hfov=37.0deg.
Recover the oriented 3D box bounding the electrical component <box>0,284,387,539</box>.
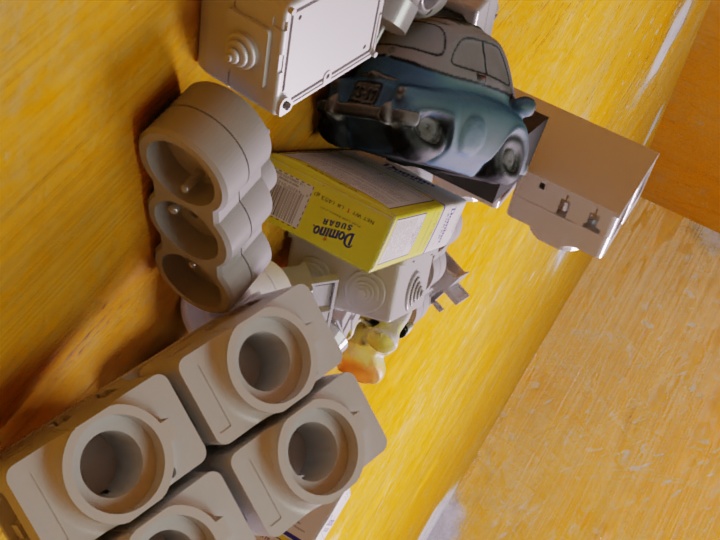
[{"bbox_3d":[-0.082,0.096,0.547,0.186,0.105,0.060,-33,-169,-36],"label":"electrical component"}]

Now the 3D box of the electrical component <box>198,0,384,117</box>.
[{"bbox_3d":[-0.038,-0.124,0.516,0.096,0.061,0.061,-39,154,-39],"label":"electrical component"}]

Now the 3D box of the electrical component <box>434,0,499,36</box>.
[{"bbox_3d":[0.079,-0.190,0.805,0.075,0.047,0.083,-52,162,-32],"label":"electrical component"}]

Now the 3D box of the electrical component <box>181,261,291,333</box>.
[{"bbox_3d":[-0.075,0.020,0.647,0.047,0.055,0.055,-13,129,-66],"label":"electrical component"}]

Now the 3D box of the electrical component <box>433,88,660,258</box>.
[{"bbox_3d":[0.149,-0.093,0.937,0.105,0.186,0.060,-48,159,-43],"label":"electrical component"}]

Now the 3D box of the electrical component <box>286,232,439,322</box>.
[{"bbox_3d":[0.000,0.000,0.777,0.100,0.100,0.048,-19,122,-69],"label":"electrical component"}]

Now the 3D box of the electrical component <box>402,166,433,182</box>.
[{"bbox_3d":[0.041,-0.078,0.887,0.040,0.040,0.078,-67,165,17],"label":"electrical component"}]

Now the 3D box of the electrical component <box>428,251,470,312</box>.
[{"bbox_3d":[0.067,0.008,1.075,0.064,0.081,0.042,-43,171,20],"label":"electrical component"}]

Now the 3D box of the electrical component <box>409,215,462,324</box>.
[{"bbox_3d":[0.045,-0.001,1.012,0.074,0.052,0.138,-32,146,-63],"label":"electrical component"}]

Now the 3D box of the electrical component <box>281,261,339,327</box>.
[{"bbox_3d":[-0.056,0.061,0.736,0.079,0.063,0.121,-9,139,-19],"label":"electrical component"}]

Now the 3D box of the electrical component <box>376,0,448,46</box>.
[{"bbox_3d":[0.021,-0.169,0.653,0.079,0.044,0.077,-63,165,2],"label":"electrical component"}]

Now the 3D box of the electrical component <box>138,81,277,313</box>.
[{"bbox_3d":[-0.068,-0.044,0.558,0.073,0.052,0.138,-53,162,-32],"label":"electrical component"}]

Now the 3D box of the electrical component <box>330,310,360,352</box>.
[{"bbox_3d":[-0.025,0.038,0.861,0.066,0.048,0.055,93,20,-57],"label":"electrical component"}]
